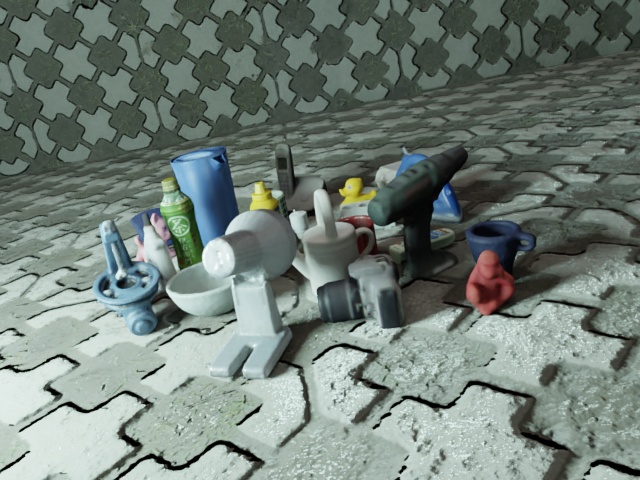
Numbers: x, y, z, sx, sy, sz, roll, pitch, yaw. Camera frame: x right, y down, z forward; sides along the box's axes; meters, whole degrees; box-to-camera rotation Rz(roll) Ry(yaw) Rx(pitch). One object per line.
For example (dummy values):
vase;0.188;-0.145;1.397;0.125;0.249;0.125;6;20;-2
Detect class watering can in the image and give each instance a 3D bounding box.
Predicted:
watering can;0.010;0.004;1.042;0.173;0.194;0.100;-22;23;-25

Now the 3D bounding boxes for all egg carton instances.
egg carton;0.231;-0.175;1.570;0.150;0.069;0.107;-19;22;-19

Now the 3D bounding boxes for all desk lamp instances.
desk lamp;-0.109;0.073;0.900;0.117;0.214;0.203;-4;22;18

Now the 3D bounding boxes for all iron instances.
iron;0.257;-0.136;1.352;0.119;0.141;0.257;-17;21;-14

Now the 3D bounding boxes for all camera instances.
camera;0.064;0.079;0.951;0.136;0.101;0.143;-10;21;3

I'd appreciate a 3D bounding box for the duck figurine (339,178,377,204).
duck figurine;0.097;-0.118;1.467;0.104;0.086;0.077;-14;21;-7

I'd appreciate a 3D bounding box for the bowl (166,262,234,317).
bowl;-0.200;0.097;1.083;0.167;0.075;0.167;-10;21;4

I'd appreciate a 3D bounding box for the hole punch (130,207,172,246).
hole punch;-0.429;-0.031;1.515;0.109;0.091;0.100;-26;25;-33

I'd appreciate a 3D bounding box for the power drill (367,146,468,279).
power drill;0.194;-0.046;1.055;0.230;0.209;0.075;-23;24;-28

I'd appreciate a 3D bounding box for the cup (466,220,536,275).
cup;0.310;0.024;0.971;0.117;0.095;0.092;7;27;40

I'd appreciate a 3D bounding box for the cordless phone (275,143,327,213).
cordless phone;-0.059;-0.167;1.538;0.147;0.185;0.094;3;25;34

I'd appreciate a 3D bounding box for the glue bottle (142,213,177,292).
glue bottle;-0.344;0.024;1.209;0.037;0.173;0.077;-28;26;-36

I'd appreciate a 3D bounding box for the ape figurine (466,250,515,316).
ape figurine;0.267;0.061;0.904;0.077;0.092;0.076;-8;21;8

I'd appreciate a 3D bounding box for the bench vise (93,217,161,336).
bench vise;-0.385;0.058;1.078;0.122;0.220;0.206;-29;27;-37

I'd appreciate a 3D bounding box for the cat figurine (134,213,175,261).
cat figurine;-0.405;-0.006;1.397;0.067;0.118;0.128;0;23;27
